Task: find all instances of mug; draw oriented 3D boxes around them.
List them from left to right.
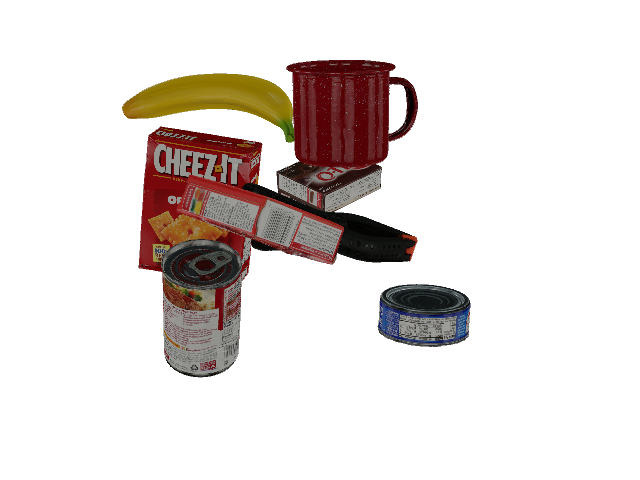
[{"bbox_3d":[0.029,-0.111,0.919,0.117,0.081,0.093,-7,17,-21],"label":"mug"}]

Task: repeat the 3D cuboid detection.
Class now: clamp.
[{"bbox_3d":[0.009,-0.008,1.208,0.210,0.036,0.164,15,21,-7],"label":"clamp"}]

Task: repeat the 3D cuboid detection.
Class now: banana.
[{"bbox_3d":[-0.109,-0.146,1.110,0.198,0.037,0.069,9,47,19],"label":"banana"}]

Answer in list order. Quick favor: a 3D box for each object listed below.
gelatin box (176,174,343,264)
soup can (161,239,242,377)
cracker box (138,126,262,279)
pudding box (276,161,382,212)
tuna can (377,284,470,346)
[{"bbox_3d":[-0.039,-0.013,0.709,0.073,0.030,0.089,18,-1,38],"label":"gelatin box"},{"bbox_3d":[-0.102,0.059,0.923,0.068,0.102,0.068,3,36,-2],"label":"soup can"},{"bbox_3d":[-0.184,-0.052,1.620,0.164,0.214,0.072,10,19,6],"label":"cracker box"},{"bbox_3d":[0.012,-0.080,1.409,0.090,0.039,0.113,26,42,38],"label":"pudding box"},{"bbox_3d":[0.097,0.068,0.995,0.086,0.034,0.086,2,15,-1],"label":"tuna can"}]
